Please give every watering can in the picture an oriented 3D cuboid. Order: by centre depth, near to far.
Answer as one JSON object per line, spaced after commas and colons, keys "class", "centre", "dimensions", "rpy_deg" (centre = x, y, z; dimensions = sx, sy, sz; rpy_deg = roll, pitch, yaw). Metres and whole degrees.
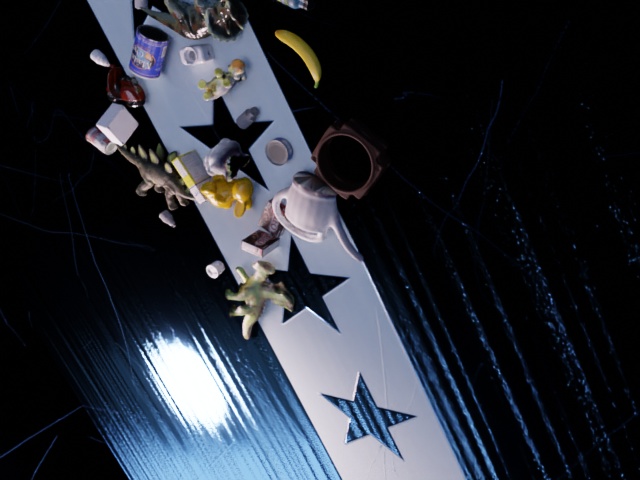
{"class": "watering can", "centre": [0.005, -0.081, 1.606], "dimensions": [0.349, 0.106, 0.219], "rpy_deg": [26, 124, 17]}

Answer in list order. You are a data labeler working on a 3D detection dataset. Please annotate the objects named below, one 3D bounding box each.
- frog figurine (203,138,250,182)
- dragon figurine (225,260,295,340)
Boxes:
{"class": "frog figurine", "centre": [-0.334, -0.276, 1.708], "dimensions": [0.161, 0.121, 0.137], "rpy_deg": [26, 89, 30]}
{"class": "dragon figurine", "centre": [-0.210, 0.229, 1.908], "dimensions": [0.243, 0.125, 0.401], "rpy_deg": [5, 126, 20]}
